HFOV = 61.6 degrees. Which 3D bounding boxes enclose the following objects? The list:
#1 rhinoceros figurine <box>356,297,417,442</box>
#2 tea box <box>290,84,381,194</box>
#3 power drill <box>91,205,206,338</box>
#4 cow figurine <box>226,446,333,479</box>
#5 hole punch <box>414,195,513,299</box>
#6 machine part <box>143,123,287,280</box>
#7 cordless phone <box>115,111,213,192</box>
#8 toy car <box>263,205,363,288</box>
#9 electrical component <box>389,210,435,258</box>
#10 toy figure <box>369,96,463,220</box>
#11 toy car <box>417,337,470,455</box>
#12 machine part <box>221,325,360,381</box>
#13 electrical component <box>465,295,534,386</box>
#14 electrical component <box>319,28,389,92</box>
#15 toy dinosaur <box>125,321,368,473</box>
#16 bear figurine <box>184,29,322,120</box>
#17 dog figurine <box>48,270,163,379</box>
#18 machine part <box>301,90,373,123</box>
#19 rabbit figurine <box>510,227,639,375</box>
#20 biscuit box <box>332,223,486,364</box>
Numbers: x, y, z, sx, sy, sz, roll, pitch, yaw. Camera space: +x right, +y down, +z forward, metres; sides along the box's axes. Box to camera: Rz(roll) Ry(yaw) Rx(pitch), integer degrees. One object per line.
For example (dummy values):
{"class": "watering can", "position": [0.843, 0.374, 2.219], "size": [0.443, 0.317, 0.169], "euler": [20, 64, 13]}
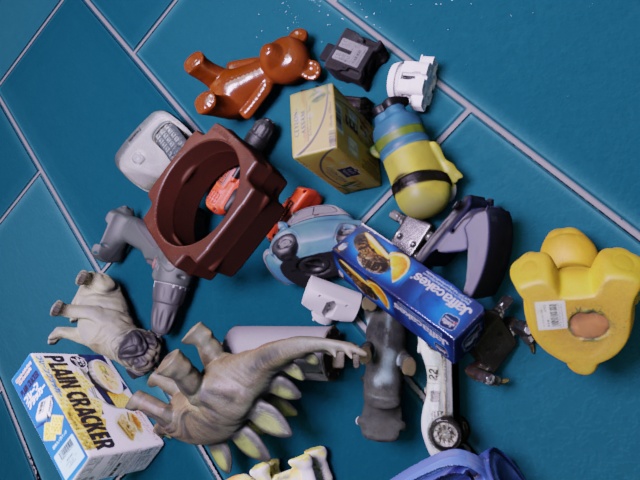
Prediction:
{"class": "rhinoceros figurine", "position": [0.082, 0.163, 0.704], "size": [0.073, 0.112, 0.190], "euler": [6, 65, 0]}
{"class": "tea box", "position": [0.026, -0.138, 0.768], "size": [0.068, 0.169, 0.098], "euler": [-9, 72, 24]}
{"class": "power drill", "position": [-0.305, 0.032, 0.948], "size": [0.208, 0.086, 0.232], "euler": [16, 84, 33]}
{"class": "cow figurine", "position": [-0.060, 0.357, 0.752], "size": [0.167, 0.068, 0.098], "euler": [-25, 75, 21]}
{"class": "hole punch", "position": [0.197, 0.010, 0.671], "size": [0.092, 0.142, 0.115], "euler": [44, 113, 30]}
{"class": "machine part", "position": [-0.160, -0.057, 0.815], "size": [0.201, 0.087, 0.202], "euler": [-51, 49, 6]}
{"class": "cordless phone", "position": [-0.270, -0.127, 0.966], "size": [0.146, 0.088, 0.184], "euler": [-44, 65, 11]}
{"class": "toy car", "position": [-0.002, -0.002, 0.791], "size": [0.162, 0.109, 0.103], "euler": [-17, 53, 13]}
{"class": "electrical component", "position": [0.129, -0.003, 0.766], "size": [0.094, 0.021, 0.063], "euler": [36, 96, 29]}
{"class": "toy figure", "position": [0.122, -0.113, 0.752], "size": [0.180, 0.089, 0.082], "euler": [67, 154, 11]}
{"class": "toy car", "position": [0.154, 0.180, 0.679], "size": [0.056, 0.073, 0.201], "euler": [-4, 75, 22]}
{"class": "machine part", "position": [-0.055, 0.164, 0.788], "size": [0.243, 0.079, 0.079], "euler": [-5, 75, 27]}
{"class": "electrical component", "position": [0.219, 0.128, 0.659], "size": [0.102, 0.078, 0.045], "euler": [-41, 31, -16]}
{"class": "electrical component", "position": [0.044, -0.297, 0.868], "size": [0.119, 0.047, 0.075], "euler": [36, 95, 28]}
{"class": "toy dinosaur", "position": [-0.127, 0.210, 0.741], "size": [0.198, 0.105, 0.471], "euler": [41, 132, -7]}
{"class": "bear figurine", "position": [-0.108, -0.282, 0.898], "size": [0.196, 0.132, 0.120], "euler": [-24, 73, 27]}
{"class": "dog figurine", "position": [-0.352, 0.144, 0.952], "size": [0.191, 0.121, 0.172], "euler": [22, 45, -3]}
{"class": "machine part", "position": [0.019, -0.210, 0.865], "size": [0.139, 0.039, 0.084], "euler": [12, 78, 30]}
{"class": "rabbit figurine", "position": [0.295, 0.055, 0.605], "size": [0.122, 0.173, 0.162], "euler": [-18, 114, 24]}
{"class": "biscuit box", "position": [0.105, 0.061, 0.659], "size": [0.059, 0.062, 0.203], "euler": [-39, 52, -20]}
